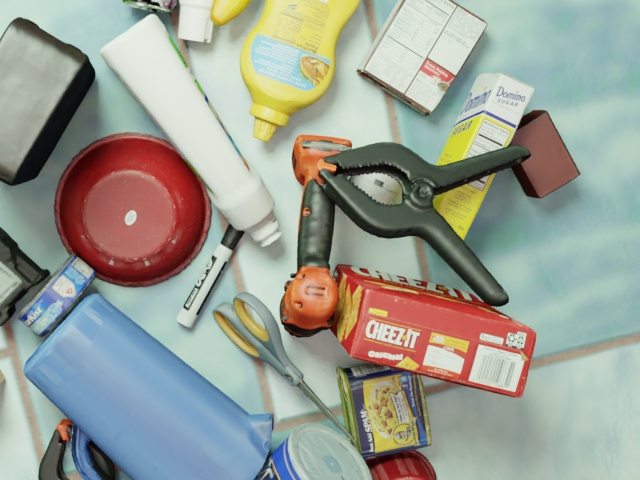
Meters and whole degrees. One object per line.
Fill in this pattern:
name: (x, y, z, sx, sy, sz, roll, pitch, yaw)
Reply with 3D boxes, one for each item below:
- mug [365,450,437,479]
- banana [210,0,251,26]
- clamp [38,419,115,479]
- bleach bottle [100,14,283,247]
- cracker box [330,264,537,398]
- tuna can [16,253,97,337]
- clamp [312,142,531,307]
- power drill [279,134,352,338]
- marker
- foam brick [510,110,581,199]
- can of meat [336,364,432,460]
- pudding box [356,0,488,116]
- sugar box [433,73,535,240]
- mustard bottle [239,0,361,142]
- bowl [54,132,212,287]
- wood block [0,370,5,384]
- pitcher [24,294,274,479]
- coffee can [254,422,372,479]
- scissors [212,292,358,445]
mug: (0.076, 0.270, 1.128, 0.117, 0.081, 0.093, 28, 94, -8)
banana: (-0.076, -0.308, 1.054, 0.069, 0.037, 0.198, 0, 91, -21)
clamp: (-0.239, 0.272, 1.122, 0.120, 0.039, 0.171, -5, 97, -10)
bleach bottle: (-0.119, -0.102, 1.064, 0.068, 0.102, 0.250, -35, 105, -1)
cracker box: (0.098, 0.081, 1.039, 0.164, 0.214, 0.072, 14, 94, -7)
tuna can: (-0.263, 0.055, 1.068, 0.033, 0.086, 0.086, 42, 92, -10)
clamp: (0.095, -0.028, 0.988, 0.210, 0.036, 0.164, 9, 68, -10)
power drill: (-0.007, 0.001, 1.061, 0.057, 0.184, 0.187, 5, 77, -7)
marker: (-0.113, 0.035, 1.112, 0.020, 0.020, 0.121, 29, 94, -8)
foam brick: (0.226, -0.089, 1.110, 0.051, 0.053, 0.078, -30, 99, -1)
can of meat: (0.068, 0.178, 1.128, 0.084, 0.057, 0.102, -10, 98, -6)
pudding box: (0.104, -0.197, 1.093, 0.090, 0.039, 0.113, 31, 92, -8)
sugar box: (0.151, -0.082, 1.084, 0.048, 0.093, 0.176, 21, 94, -9)
mustard bottle: (-0.028, -0.191, 1.071, 0.096, 0.058, 0.192, 19, 95, -6)
bowl: (-0.191, -0.027, 1.079, 0.162, 0.055, 0.162, -1, 98, -5)
wood block: (-0.411, 0.080, 1.056, 0.091, 0.090, 0.206, -28, 99, -2)
pitcher: (-0.180, 0.177, 1.070, 0.243, 0.145, 0.149, 43, 59, -8)
coffee can: (-0.028, 0.268, 1.082, 0.102, 0.102, 0.140, 37, 115, -9)
scissors: (-0.029, 0.124, 1.080, 0.202, 0.096, 0.016, 38, 56, 14)
